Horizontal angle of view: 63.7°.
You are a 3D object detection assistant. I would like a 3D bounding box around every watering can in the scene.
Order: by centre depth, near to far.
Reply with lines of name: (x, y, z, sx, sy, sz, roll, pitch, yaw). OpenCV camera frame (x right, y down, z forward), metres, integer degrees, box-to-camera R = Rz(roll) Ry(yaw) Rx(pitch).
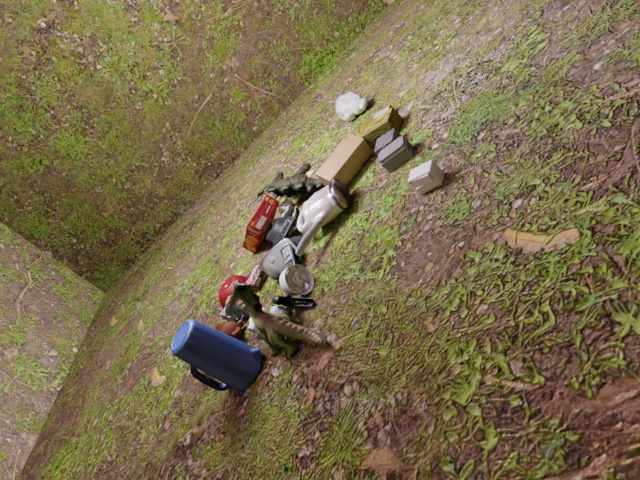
watering can: (0.005, -0.090, 1.783, 0.222, 0.103, 0.355, -36, 24, 23)

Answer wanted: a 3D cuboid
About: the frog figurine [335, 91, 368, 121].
frog figurine: (0.145, -0.614, 2.375, 0.161, 0.122, 0.136, 33, 115, 59)

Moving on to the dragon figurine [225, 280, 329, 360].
dragon figurine: (-0.152, 0.207, 1.429, 0.407, 0.240, 0.124, -15, 34, 55)
